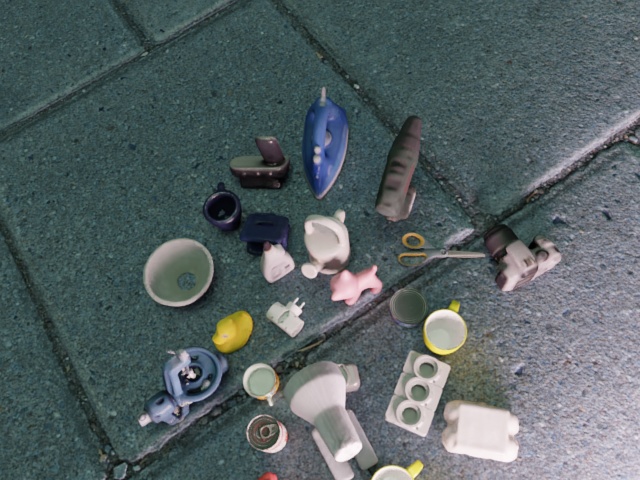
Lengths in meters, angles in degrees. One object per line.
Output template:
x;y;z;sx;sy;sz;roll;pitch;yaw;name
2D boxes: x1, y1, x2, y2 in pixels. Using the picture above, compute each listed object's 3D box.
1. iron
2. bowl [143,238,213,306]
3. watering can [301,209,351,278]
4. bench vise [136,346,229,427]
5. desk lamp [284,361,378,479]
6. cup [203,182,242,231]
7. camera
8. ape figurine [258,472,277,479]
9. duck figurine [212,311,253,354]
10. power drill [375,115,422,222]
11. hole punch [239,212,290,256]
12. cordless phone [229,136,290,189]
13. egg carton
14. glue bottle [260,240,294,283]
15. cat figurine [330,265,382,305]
0.004;-0.245;1.422;0.118;0.141;0.258;2;67;7;iron
-0.324;0.084;1.348;0.167;0.075;0.167;-2;66;5;bowl
0.014;0.005;1.283;0.101;0.194;0.173;0;66;6;watering can
-0.286;0.302;1.169;0.121;0.220;0.207;26;71;16;bench vise
0.027;0.356;1.117;0.118;0.214;0.203;-29;67;-7;desk lamp
-0.230;-0.073;1.396;0.091;0.095;0.117;-9;66;2;cup
0.443;0.022;1.283;0.143;0.101;0.136;-26;66;-6;camera
-0.108;0.501;1.134;0.076;0.092;0.078;7;67;9;ape figurine
-0.200;0.198;1.279;0.077;0.086;0.105;36;74;19;duck figurine
0.184;-0.143;1.323;0.075;0.208;0.230;15;69;12;power drill
-0.131;-0.022;1.366;0.108;0.091;0.101;5;67;8;hole punch
-0.155;-0.207;1.398;0.147;0.185;0.094;-2;66;5;cordless phone
0.323;0.383;1.154;0.150;0.069;0.107;6;67;9;egg carton
-0.105;0.040;1.291;0.078;0.173;0.037;-32;67;-8;glue bottle
0.075;0.094;1.280;0.128;0.118;0.067;-27;66;-6;cat figurine
